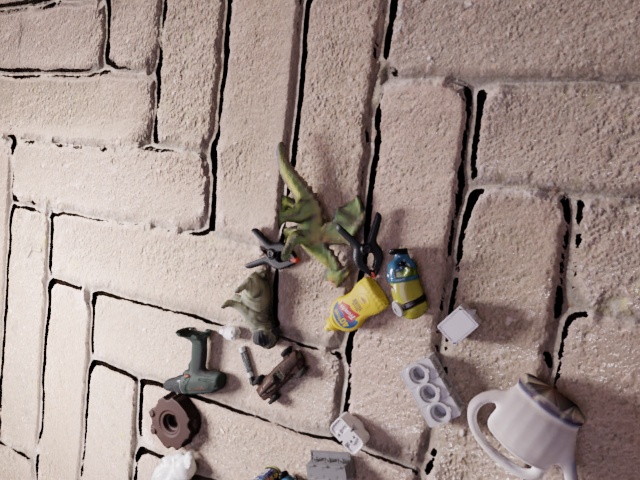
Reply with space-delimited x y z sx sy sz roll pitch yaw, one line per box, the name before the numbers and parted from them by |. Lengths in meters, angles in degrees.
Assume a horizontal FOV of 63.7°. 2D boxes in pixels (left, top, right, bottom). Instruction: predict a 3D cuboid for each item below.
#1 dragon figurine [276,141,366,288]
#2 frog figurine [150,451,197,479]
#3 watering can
dragon figurine | 0.004 -0.070 1.392 0.242 0.122 0.409 -3 93 9
frog figurine | -0.456 0.746 1.626 0.157 0.122 0.140 -45 54 33
watering can | 0.503 0.448 1.142 0.351 0.104 0.222 36 107 22
